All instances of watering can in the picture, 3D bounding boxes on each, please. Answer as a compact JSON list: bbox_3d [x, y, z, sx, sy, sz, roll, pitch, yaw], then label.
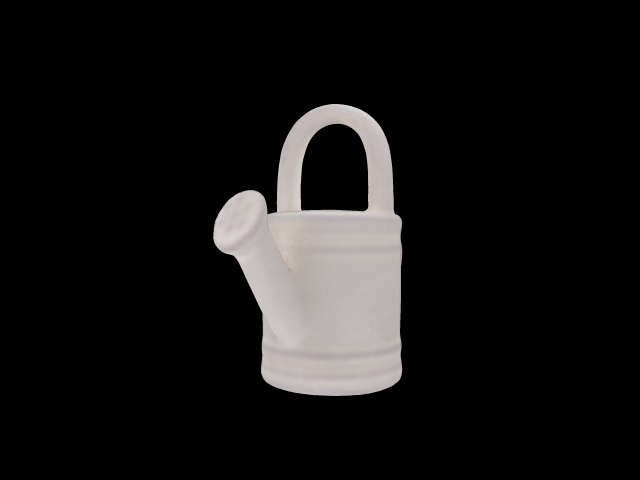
[{"bbox_3d":[0.005,0.001,0.399,0.100,0.194,0.173,1,2,18],"label":"watering can"}]
